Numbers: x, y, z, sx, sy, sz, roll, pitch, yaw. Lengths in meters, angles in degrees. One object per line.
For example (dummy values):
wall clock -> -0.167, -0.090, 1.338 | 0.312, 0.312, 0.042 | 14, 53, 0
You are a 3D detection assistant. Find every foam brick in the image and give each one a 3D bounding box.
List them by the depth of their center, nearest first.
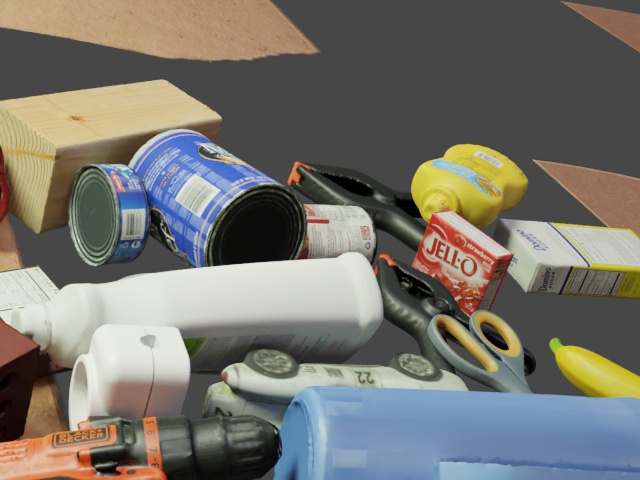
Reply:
foam brick -> -0.217, 0.094, 0.668 | 0.051, 0.078, 0.052 | 29, 31, 19

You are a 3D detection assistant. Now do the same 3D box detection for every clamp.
clamp -> 0.112, 0.074, 0.955 | 0.120, 0.039, 0.172 | 5, 36, -37
clamp -> 0.070, -0.038, 1.138 | 0.210, 0.036, 0.164 | 23, 25, 1

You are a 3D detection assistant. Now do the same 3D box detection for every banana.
banana -> 0.289, 0.138, 0.942 | 0.198, 0.037, 0.069 | 28, 29, 19

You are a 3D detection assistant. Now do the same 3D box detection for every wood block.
wood block -> -0.201, -0.084, 1.000 | 0.091, 0.090, 0.205 | 34, 31, 27

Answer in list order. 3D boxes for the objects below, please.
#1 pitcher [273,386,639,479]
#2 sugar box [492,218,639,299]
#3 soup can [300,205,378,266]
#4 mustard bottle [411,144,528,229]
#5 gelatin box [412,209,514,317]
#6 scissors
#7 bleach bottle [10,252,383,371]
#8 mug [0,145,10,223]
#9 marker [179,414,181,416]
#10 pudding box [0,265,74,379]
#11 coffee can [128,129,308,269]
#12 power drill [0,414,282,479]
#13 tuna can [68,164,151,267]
pitcher -> 0.101, 0.156, 0.682 | 0.242, 0.149, 0.145 | 7, 32, -14
sugar box -> 0.280, 0.022, 1.150 | 0.176, 0.048, 0.093 | 2, 30, -21
soup can -> -0.006, 0.001, 0.984 | 0.102, 0.069, 0.069 | 0, 32, -33
mustard bottle -> 0.150, -0.052, 1.126 | 0.096, 0.058, 0.191 | 31, 26, 16
gelatin box -> 0.133, 0.023, 1.023 | 0.030, 0.073, 0.089 | -10, 39, -44
scissors -> 0.176, 0.125, 0.881 | 0.202, 0.016, 0.096 | 40, 36, 15
bleach bottle -> -0.086, 0.054, 0.749 | 0.250, 0.103, 0.068 | 1, 57, -30
mug -> -0.314, -0.049, 0.881 | 0.117, 0.093, 0.081 | -24, 30, -2
marker -> -0.121, 0.113, 0.756 | 0.020, 0.020, 0.121 | -10, 38, -43
pudding box -> -0.231, 0.062, 0.763 | 0.113, 0.039, 0.090 | -7, 36, -44
coffee can -> -0.092, -0.025, 0.919 | 0.102, 0.103, 0.140 | -6, 26, -39
power drill -> -0.100, 0.157, 0.578 | 0.184, 0.057, 0.188 | -8, 19, -9
tuna can -> -0.178, -0.021, 0.900 | 0.033, 0.086, 0.086 | -4, 35, -40
